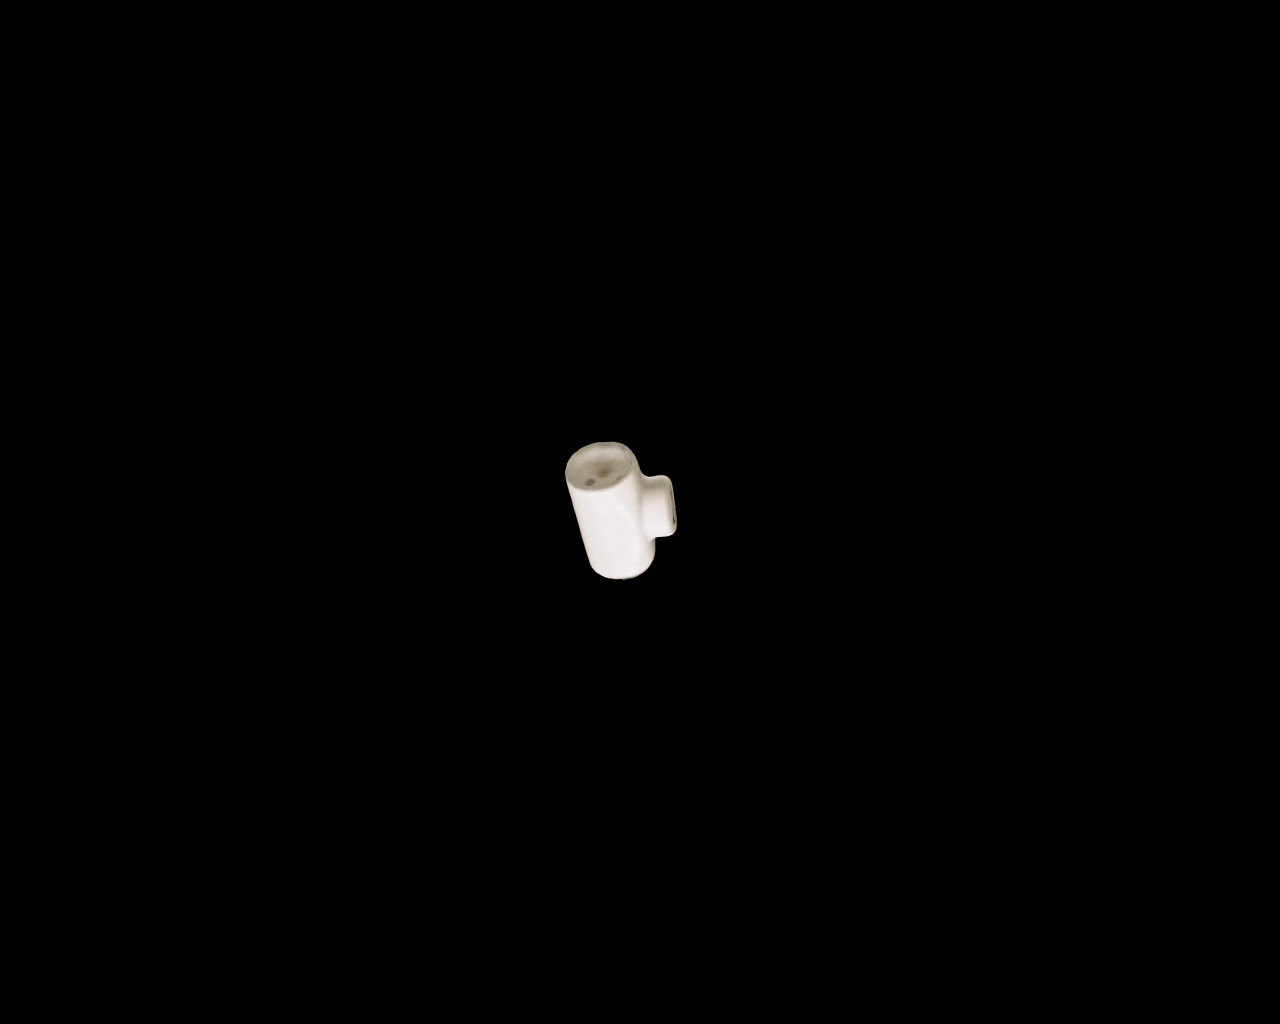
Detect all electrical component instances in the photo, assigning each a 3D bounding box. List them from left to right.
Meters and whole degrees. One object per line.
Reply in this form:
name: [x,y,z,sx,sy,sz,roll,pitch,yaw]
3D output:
electrical component: [0.001,-0.003,0.650,0.079,0.077,0.044,-7,43,7]
